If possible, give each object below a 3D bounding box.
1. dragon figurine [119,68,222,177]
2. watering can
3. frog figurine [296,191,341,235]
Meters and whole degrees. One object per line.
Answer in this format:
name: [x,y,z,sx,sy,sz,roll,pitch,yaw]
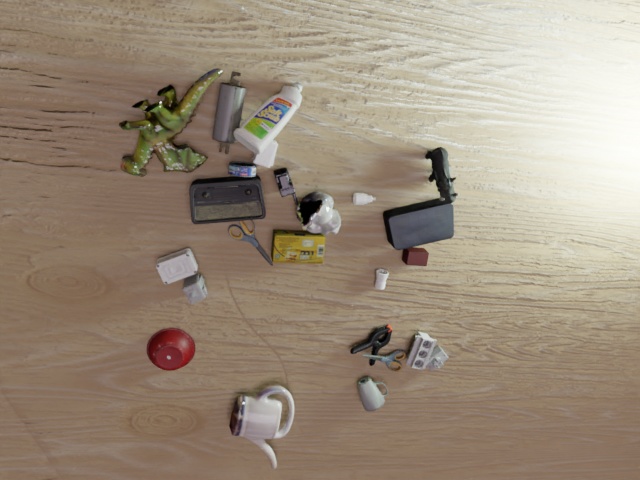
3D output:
dragon figurine: [-0.423,-0.315,1.522,0.410,0.125,0.238,-25,123,2]
watering can: [-0.216,0.677,1.853,0.224,0.105,0.344,10,104,-13]
frog figurine: [0.005,-0.084,1.678,0.159,0.124,0.137,12,99,-51]
